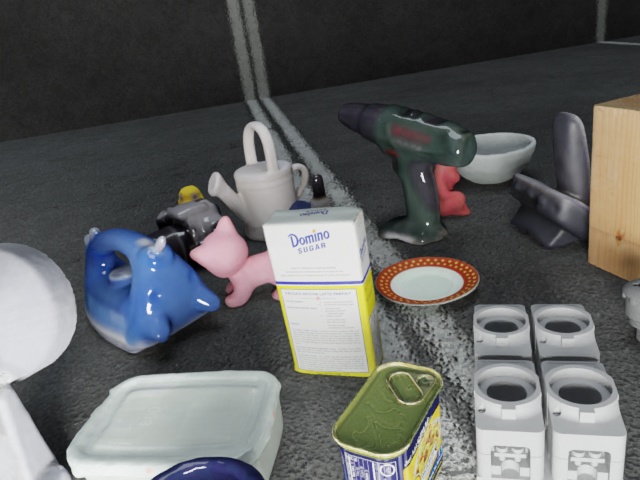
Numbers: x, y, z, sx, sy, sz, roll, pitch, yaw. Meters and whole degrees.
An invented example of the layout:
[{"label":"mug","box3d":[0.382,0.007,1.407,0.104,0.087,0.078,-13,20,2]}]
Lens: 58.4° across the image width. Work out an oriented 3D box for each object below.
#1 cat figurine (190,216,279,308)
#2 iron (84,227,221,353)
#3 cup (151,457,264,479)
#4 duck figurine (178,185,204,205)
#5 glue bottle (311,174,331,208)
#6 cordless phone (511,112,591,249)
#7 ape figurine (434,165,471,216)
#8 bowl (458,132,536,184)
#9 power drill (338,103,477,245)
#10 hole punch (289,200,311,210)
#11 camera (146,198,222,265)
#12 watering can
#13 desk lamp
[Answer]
[{"label":"cat figurine","box3d":[-0.104,0.024,0.769,0.128,0.118,0.067,-10,22,-4]},{"label":"iron","box3d":[-0.253,0.043,0.744,0.257,0.141,0.119,11,29,39]},{"label":"cup","box3d":[-0.061,0.204,0.349,0.092,0.095,0.117,-24,27,-33]},{"label":"duck figurine","box3d":[-0.233,-0.060,1.060,0.077,0.086,0.104,-6,22,6]},{"label":"glue bottle","box3d":[0.007,0.003,0.708,0.078,0.173,0.037,-20,25,-26]},{"label":"cordless phone","box3d":[0.334,-0.095,0.812,0.094,0.185,0.147,-13,23,-11]},{"label":"ape figurine","box3d":[0.214,-0.090,0.965,0.076,0.092,0.078,-1,24,18]},{"label":"bowl","box3d":[0.325,-0.151,1.094,0.167,0.075,0.167,-7,22,3]},{"label":"power drill","box3d":[0.129,-0.105,0.879,0.228,0.209,0.076,11,29,39]},{"label":"hole punch","box3d":[0.005,-0.012,0.853,0.101,0.091,0.108,-5,23,9]},{"label":"camera","box3d":[-0.227,-0.006,0.908,0.137,0.101,0.142,-26,28,-36]},{"label":"watering can","box3d":[-0.100,-0.102,0.971,0.100,0.194,0.173,10,29,38]},{"label":"desk lamp","box3d":[-0.276,0.128,0.454,0.118,0.214,0.203,-6,22,6]}]
